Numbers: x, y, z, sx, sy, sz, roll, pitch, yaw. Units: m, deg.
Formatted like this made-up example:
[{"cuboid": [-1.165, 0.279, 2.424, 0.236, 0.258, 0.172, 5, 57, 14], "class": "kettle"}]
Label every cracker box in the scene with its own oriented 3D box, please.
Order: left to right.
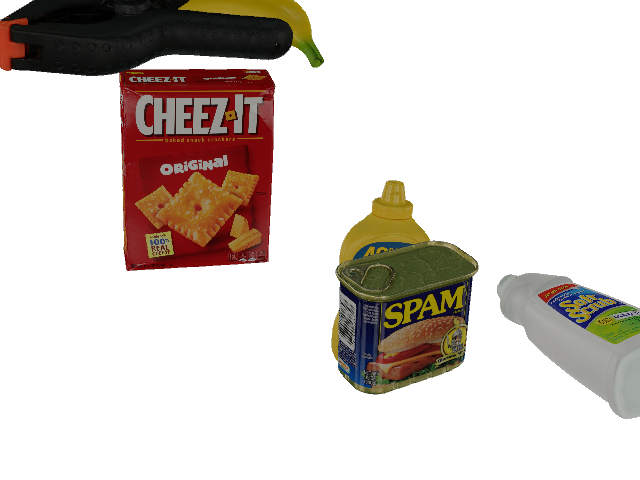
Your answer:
[{"cuboid": [-0.137, -0.077, 1.177, 0.164, 0.214, 0.072, -2, 25, -13], "class": "cracker box"}]

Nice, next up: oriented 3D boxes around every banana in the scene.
[{"cuboid": [-0.093, -0.189, 0.902, 0.198, 0.069, 0.037, 4, -33, 0], "class": "banana"}]

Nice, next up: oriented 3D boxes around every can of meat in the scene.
[{"cuboid": [0.061, 0.056, 0.777, 0.101, 0.084, 0.058, -13, 30, -27], "class": "can of meat"}]

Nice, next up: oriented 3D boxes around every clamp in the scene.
[{"cuboid": [-0.116, -0.134, 0.645, 0.171, 0.039, 0.120, -9, 30, -30], "class": "clamp"}]

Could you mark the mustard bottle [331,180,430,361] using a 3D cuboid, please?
[{"cuboid": [0.066, 0.033, 1.087, 0.096, 0.192, 0.058, 3, 16, -7], "class": "mustard bottle"}]

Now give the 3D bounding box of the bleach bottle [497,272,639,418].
[{"cuboid": [0.242, 0.083, 1.018, 0.102, 0.068, 0.251, -14, 20, -21], "class": "bleach bottle"}]
